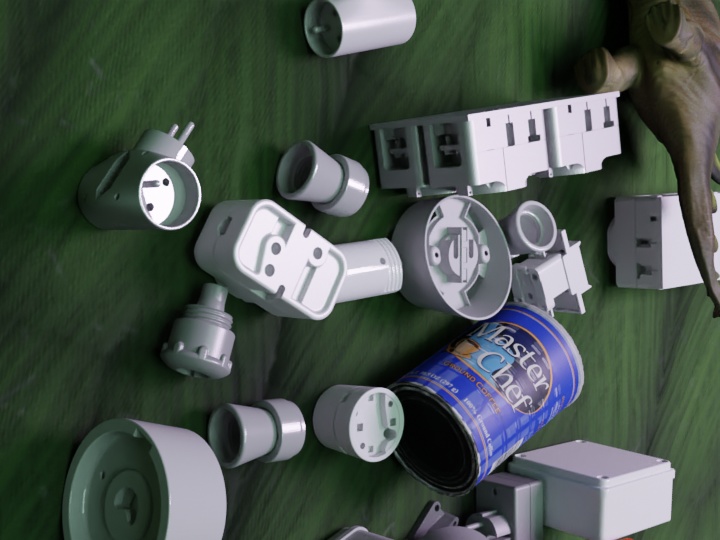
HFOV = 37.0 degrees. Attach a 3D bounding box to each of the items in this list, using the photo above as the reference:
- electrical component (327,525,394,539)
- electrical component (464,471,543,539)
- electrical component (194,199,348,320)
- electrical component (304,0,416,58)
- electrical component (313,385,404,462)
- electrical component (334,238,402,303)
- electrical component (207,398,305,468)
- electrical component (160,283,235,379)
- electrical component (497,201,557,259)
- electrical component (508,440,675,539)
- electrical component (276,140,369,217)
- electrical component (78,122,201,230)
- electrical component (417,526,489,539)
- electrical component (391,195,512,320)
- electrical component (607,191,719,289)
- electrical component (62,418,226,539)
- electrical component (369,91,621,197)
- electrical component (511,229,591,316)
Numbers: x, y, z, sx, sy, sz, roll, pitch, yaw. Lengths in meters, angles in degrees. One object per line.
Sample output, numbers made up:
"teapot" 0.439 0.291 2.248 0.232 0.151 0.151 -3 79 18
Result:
"electrical component" -0.018 0.252 0.802 0.113 0.057 0.078 -29 110 -37
"electrical component" 0.116 0.224 0.926 0.076 0.047 0.083 -4 94 -41
"electrical component" -0.064 -0.007 0.748 0.095 0.059 0.053 36 69 -37
"electrical component" -0.003 -0.204 0.805 0.077 0.043 0.079 -20 104 -40
"electrical component" -0.003 0.114 0.816 0.055 0.047 0.055 -2 93 -42
"electrical component" 0.000 0.000 0.816 0.081 0.043 0.043 -9 98 -41
"electrical component" -0.072 0.114 0.756 0.055 0.045 0.045 0 92 -42
"electrical component" -0.105 0.040 0.725 0.048 0.048 0.062 28 67 -39
"electrical component" 0.129 -0.028 0.914 0.044 0.065 0.044 10 70 -30
"electrical component" 0.207 0.196 0.965 0.109 0.109 0.056 -3 96 -42
"electrical component" -0.027 -0.066 0.788 0.055 0.045 0.045 19 80 -41
"electrical component" -0.130 -0.061 0.675 0.043 0.077 0.079 43 65 -34
"electrical component" 0.076 0.259 0.872 0.099 0.064 0.099 0 92 -11
"electrical component" 0.074 -0.011 0.867 0.099 0.064 0.099 -2 94 -42
"electrical component" 0.320 -0.032 1.087 0.150 0.062 0.089 -6 96 -41
"electrical component" -0.129 0.147 0.669 0.060 0.108 0.108 12 84 -47
"electrical component" 0.115 -0.101 0.872 0.186 0.105 0.060 -15 102 -40
"electrical component" 0.168 0.006 0.967 0.064 0.042 0.081 -29 110 -35
